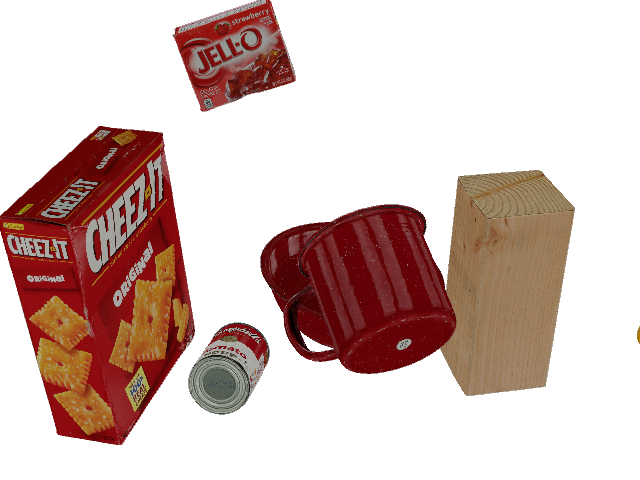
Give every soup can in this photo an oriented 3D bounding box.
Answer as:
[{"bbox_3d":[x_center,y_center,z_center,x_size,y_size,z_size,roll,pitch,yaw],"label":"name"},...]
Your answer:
[{"bbox_3d":[-0.098,0.137,1.151,0.068,0.068,0.102,0,15,9],"label":"soup can"}]

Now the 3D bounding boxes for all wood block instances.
[{"bbox_3d":[0.182,0.043,1.069,0.090,0.206,0.090,-5,30,-11],"label":"wood block"}]

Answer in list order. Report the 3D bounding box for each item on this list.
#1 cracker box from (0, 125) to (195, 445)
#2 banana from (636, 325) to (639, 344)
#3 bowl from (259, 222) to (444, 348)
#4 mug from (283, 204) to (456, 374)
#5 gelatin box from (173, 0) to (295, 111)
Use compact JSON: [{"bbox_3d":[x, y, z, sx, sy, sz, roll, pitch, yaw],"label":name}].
[{"bbox_3d":[-0.175,0.036,0.894,0.072,0.214,0.164,6,33,17],"label":"cracker box"},{"bbox_3d":[0.312,0.042,0.737,0.198,0.037,0.069,-3,34,2],"label":"banana"},{"bbox_3d":[0.024,0.048,0.933,0.162,0.055,0.162,7,30,-4],"label":"bowl"},{"bbox_3d":[0.029,0.041,0.710,0.117,0.081,0.093,-26,-29,11],"label":"mug"},{"bbox_3d":[-0.074,-0.161,0.927,0.089,0.073,0.030,-18,24,4],"label":"gelatin box"}]
